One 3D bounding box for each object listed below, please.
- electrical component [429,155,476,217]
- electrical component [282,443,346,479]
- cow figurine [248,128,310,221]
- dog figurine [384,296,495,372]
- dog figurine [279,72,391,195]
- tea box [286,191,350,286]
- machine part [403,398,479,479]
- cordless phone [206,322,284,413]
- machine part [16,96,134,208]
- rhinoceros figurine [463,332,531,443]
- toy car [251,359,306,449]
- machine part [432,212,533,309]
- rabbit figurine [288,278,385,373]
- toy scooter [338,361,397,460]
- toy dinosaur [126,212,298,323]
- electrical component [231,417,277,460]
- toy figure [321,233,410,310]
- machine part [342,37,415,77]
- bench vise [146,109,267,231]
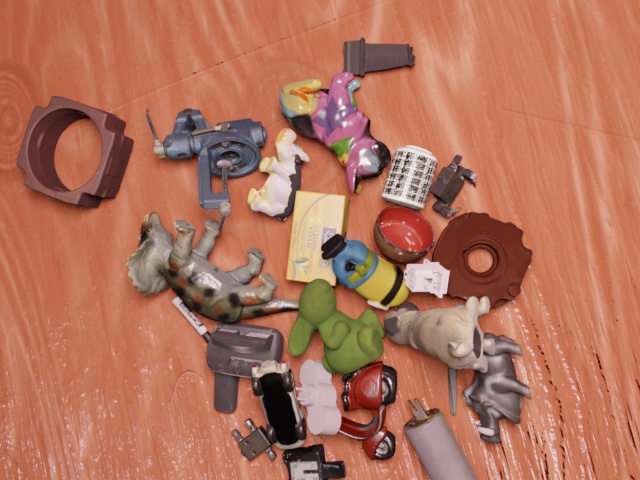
[{"bbox_3d":[0.241,-0.094,0.973,0.045,0.078,0.102,35,90,34],"label":"electrical component"},{"bbox_3d":[-0.008,0.427,1.016,0.119,0.047,0.074,-12,87,10],"label":"electrical component"},{"bbox_3d":[-0.066,-0.123,1.027,0.098,0.068,0.167,22,96,-24],"label":"cow figurine"},{"bbox_3d":[0.180,0.160,0.903,0.191,0.172,0.121,-7,82,28],"label":"dog figurine"},{"bbox_3d":[0.029,-0.189,0.997,0.192,0.108,0.219,-9,90,10],"label":"dog figurine"},{"bbox_3d":[-0.002,-0.003,1.016,0.098,0.068,0.169,5,89,12],"label":"tea box"},{"bbox_3d":[0.222,0.393,0.957,0.079,0.079,0.243,-30,84,9],"label":"machine part"},{"bbox_3d":[-0.149,0.258,1.044,0.147,0.089,0.184,5,101,10],"label":"cordless phone"},{"bbox_3d":[-0.504,-0.180,1.112,0.202,0.087,0.201,19,93,10],"label":"machine part"},{"bbox_3d":[0.309,0.258,0.944,0.112,0.073,0.190,-3,88,10],"label":"rhinoceros figurine"},{"bbox_3d":[-0.074,0.304,0.996,0.074,0.056,0.201,-10,113,6],"label":"toy car"},{"bbox_3d":[0.288,0.035,0.963,0.179,0.056,0.179,-1,87,12],"label":"machine part"},{"bbox_3d":[0.018,0.149,0.979,0.159,0.121,0.170,-31,100,24],"label":"rabbit figurine"},{"bbox_3d":[0.074,0.311,0.991,0.135,0.075,0.183,3,93,14],"label":"toy scooter"},{"bbox_3d":[-0.208,0.084,1.037,0.405,0.131,0.192,37,113,2],"label":"toy dinosaur"},{"bbox_3d":[-0.128,0.399,1.054,0.063,0.021,0.094,-41,83,8],"label":"electrical component"},{"bbox_3d":[0.084,0.057,0.952,0.089,0.082,0.180,-28,120,37],"label":"toy figure"},{"bbox_3d":[0.111,-0.347,1.018,0.139,0.039,0.084,4,84,13],"label":"machine part"},{"bbox_3d":[-0.207,-0.146,1.014,0.224,0.128,0.241,-3,60,-11],"label":"bench vise"}]
